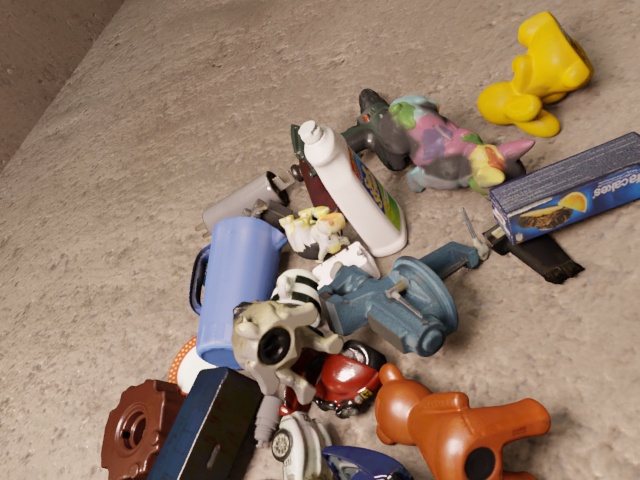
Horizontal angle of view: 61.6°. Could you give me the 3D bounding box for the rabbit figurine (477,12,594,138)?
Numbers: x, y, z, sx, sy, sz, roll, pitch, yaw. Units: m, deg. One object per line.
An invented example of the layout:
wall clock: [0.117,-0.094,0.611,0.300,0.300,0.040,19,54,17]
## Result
rabbit figurine: [0.332,-0.235,0.844,0.173,0.121,0.162,-30,51,36]

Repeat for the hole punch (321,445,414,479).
hole punch: [0.060,0.291,0.604,0.116,0.142,0.092,-17,23,15]

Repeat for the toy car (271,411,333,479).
toy car: [-0.013,0.312,0.660,0.056,0.073,0.202,-29,53,30]

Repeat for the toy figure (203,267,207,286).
toy figure: [-0.188,0.025,1.068,0.154,0.064,0.058,-47,5,-9]

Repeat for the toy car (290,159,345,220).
toy car: [0.004,-0.101,1.020,0.089,0.053,0.202,-34,46,16]

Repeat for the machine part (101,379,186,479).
machine part: [-0.296,0.320,0.898,0.179,0.056,0.179,-23,51,32]

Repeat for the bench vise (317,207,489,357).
bench vise: [0.125,0.061,0.745,0.241,0.128,0.224,-30,22,-20]

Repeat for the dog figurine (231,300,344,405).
dog figurine: [-0.089,0.121,0.731,0.191,0.172,0.121,20,64,46]

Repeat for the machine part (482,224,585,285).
machine part: [0.283,0.009,0.718,0.084,0.039,0.139,-35,39,-2]

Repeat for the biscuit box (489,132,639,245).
biscuit box: [0.329,-0.066,0.692,0.203,0.059,0.063,-22,40,7]

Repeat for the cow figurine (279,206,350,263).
cow figurine: [-0.003,-0.002,0.884,0.068,0.098,0.167,-23,12,-19]

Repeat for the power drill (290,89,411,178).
power drill: [0.053,-0.197,1.004,0.207,0.085,0.232,-14,47,-17]

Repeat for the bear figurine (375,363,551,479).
bear figurine: [0.147,0.217,0.620,0.196,0.132,0.120,-174,87,-74]

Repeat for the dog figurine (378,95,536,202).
dog figurine: [0.204,-0.136,0.802,0.108,0.191,0.219,-47,25,-12]

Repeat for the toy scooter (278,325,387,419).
toy scooter: [0.004,0.199,0.759,0.184,0.075,0.135,9,64,46]

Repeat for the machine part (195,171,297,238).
machine part: [-0.153,-0.068,1.102,0.243,0.079,0.079,-29,43,16]

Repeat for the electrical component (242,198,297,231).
electrical component: [-0.090,-0.040,1.019,0.078,0.102,0.045,-39,28,42]

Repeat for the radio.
radio: [-0.178,0.305,0.792,0.131,0.073,0.229,-21,40,57]
